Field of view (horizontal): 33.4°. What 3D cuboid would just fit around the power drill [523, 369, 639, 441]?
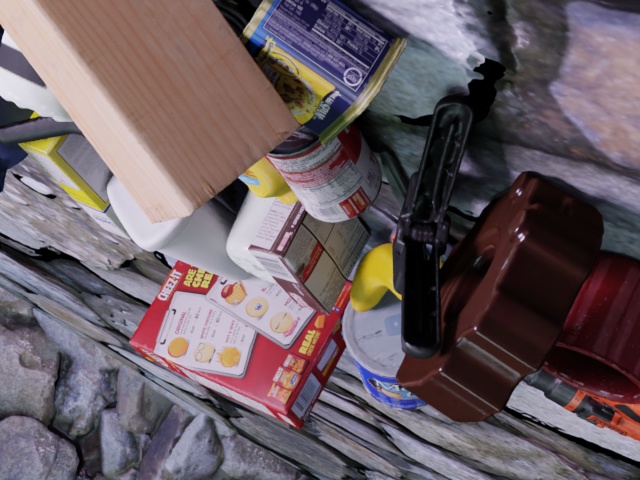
[{"bbox_3d":[0.261,0.124,0.928,0.184,0.057,0.188,25,166,-1],"label":"power drill"}]

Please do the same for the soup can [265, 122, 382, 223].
[{"bbox_3d":[-0.002,-0.064,0.768,0.069,0.068,0.102,18,161,31],"label":"soup can"}]

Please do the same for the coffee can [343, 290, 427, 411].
[{"bbox_3d":[0.082,0.106,1.077,0.103,0.102,0.140,23,163,17],"label":"coffee can"}]

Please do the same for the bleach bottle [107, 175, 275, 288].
[{"bbox_3d":[-0.100,-0.001,1.059,0.103,0.068,0.250,51,-170,34],"label":"bleach bottle"}]

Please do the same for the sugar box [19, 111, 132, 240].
[{"bbox_3d":[-0.205,-0.080,1.003,0.048,0.093,0.176,22,162,23],"label":"sugar box"}]

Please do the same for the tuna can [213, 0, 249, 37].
[{"bbox_3d":[-0.082,-0.115,0.713,0.086,0.086,0.034,34,164,-18],"label":"tuna can"}]

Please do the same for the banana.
[{"bbox_3d":[0.057,0.036,0.926,0.037,0.069,0.198,9,180,-12],"label":"banana"}]

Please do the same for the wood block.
[{"bbox_3d":[-0.116,-0.120,0.629,0.206,0.090,0.090,54,160,-12],"label":"wood block"}]

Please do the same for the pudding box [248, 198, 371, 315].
[{"bbox_3d":[-0.006,0.001,0.931,0.039,0.090,0.113,16,159,31],"label":"pudding box"}]

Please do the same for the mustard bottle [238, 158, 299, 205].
[{"bbox_3d":[-0.069,-0.084,0.826,0.191,0.058,0.096,37,176,-28],"label":"mustard bottle"}]

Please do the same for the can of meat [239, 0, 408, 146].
[{"bbox_3d":[-0.007,-0.112,0.656,0.084,0.057,0.102,33,162,-8],"label":"can of meat"}]

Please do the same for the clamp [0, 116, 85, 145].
[{"bbox_3d":[-0.191,-0.107,0.888,0.171,0.120,0.039,28,-158,-3],"label":"clamp"}]

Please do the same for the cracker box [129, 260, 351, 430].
[{"bbox_3d":[-0.078,0.094,1.192,0.214,0.164,0.072,20,160,26],"label":"cracker box"}]

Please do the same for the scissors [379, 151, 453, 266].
[{"bbox_3d":[0.091,-0.007,0.870,0.096,0.016,0.202,31,164,14],"label":"scissors"}]

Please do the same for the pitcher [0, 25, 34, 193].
[{"bbox_3d":[-0.324,-0.153,0.902,0.149,0.145,0.243,27,161,15],"label":"pitcher"}]

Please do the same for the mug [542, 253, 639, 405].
[{"bbox_3d":[0.219,0.069,0.783,0.117,0.081,0.093,33,163,-15],"label":"mug"}]

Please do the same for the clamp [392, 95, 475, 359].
[{"bbox_3d":[0.071,0.004,0.744,0.036,0.164,0.210,9,171,0],"label":"clamp"}]
